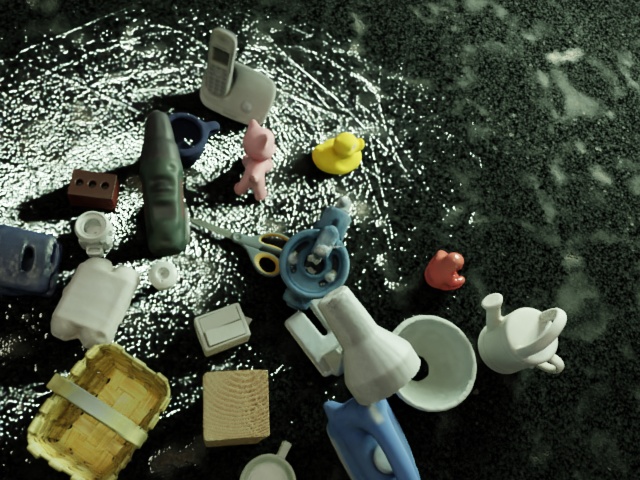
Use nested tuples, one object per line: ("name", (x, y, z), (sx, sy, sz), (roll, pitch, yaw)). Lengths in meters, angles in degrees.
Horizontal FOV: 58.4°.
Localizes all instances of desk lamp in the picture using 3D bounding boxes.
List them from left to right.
("desk lamp", (0.046, 0.167, 0.931), (0.118, 0.213, 0.203), (-36, 79, -21))

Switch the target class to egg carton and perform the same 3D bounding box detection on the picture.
("egg carton", (-0.371, 0.104, 0.950), (0.107, 0.069, 0.150), (20, 66, -3))

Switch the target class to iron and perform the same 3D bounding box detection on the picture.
("iron", (0.112, 0.352, 0.911), (0.119, 0.141, 0.258), (-25, 76, -19))

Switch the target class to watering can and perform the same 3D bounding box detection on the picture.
("watering can", (0.356, 0.168, 1.005), (0.173, 0.194, 0.101), (22, 66, -2))

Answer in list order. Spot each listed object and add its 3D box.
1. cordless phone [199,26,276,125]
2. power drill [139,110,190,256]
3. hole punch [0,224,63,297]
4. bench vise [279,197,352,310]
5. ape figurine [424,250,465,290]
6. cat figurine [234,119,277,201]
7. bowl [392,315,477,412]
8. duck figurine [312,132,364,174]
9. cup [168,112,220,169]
("cordless phone", (-0.154, -0.313, 1.096), (0.147, 0.185, 0.094), (21, 66, -2))
("power drill", (-0.262, -0.070, 0.965), (0.076, 0.208, 0.229), (-6, 70, -13))
("hole punch", (-0.485, 0.034, 0.943), (0.101, 0.091, 0.108), (3, 68, -10))
("bench vise", (-0.003, 0.001, 0.984), (0.121, 0.219, 0.207), (10, 67, -7))
("ape figurine", (0.242, 0.053, 1.083), (0.076, 0.092, 0.078), (-9, 71, -14))
("cat figurine", (-0.118, -0.156, 1.078), (0.067, 0.117, 0.128), (10, 67, -7))
("bowl", (0.185, 0.222, 1.014), (0.167, 0.074, 0.167), (4, 68, -10))
("duck figurine", (0.039, -0.181, 1.137), (0.105, 0.086, 0.077), (-5, 70, -13))
("cup", (-0.245, -0.182, 1.075), (0.118, 0.095, 0.091), (-23, 75, -19))
